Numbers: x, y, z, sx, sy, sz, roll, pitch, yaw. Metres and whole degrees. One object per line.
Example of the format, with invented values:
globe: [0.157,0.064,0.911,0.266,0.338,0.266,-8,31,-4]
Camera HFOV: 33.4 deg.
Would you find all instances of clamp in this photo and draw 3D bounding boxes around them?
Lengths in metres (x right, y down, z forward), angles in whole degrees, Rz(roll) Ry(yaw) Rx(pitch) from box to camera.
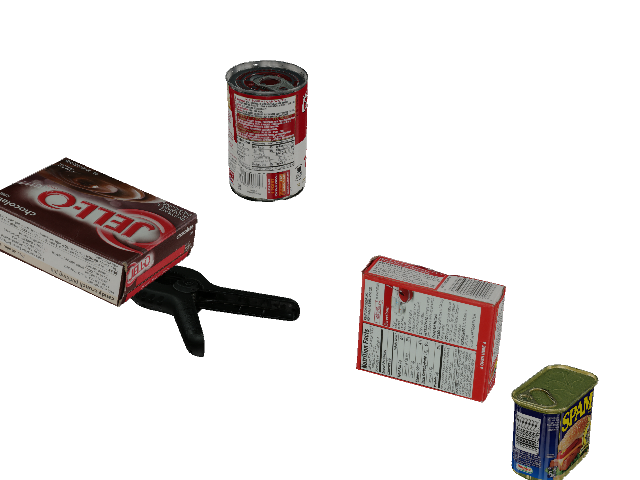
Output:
clamp: [-0.150,0.067,1.182,0.210,0.036,0.164,19,22,27]

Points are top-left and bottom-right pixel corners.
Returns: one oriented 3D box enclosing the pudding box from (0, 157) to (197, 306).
pudding box: [-0.152,-0.008,0.707,0.113,0.039,0.089,21,28,16]

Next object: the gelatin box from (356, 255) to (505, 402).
gelatin box: [0.069,0.055,0.675,0.089,0.073,0.030,13,30,21]

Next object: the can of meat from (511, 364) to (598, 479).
can of meat: [0.230,0.182,1.058,0.058,0.084,0.101,13,23,36]

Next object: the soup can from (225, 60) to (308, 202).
soup can: [-0.045,-0.091,0.898,0.068,0.102,0.068,1,31,-1]
